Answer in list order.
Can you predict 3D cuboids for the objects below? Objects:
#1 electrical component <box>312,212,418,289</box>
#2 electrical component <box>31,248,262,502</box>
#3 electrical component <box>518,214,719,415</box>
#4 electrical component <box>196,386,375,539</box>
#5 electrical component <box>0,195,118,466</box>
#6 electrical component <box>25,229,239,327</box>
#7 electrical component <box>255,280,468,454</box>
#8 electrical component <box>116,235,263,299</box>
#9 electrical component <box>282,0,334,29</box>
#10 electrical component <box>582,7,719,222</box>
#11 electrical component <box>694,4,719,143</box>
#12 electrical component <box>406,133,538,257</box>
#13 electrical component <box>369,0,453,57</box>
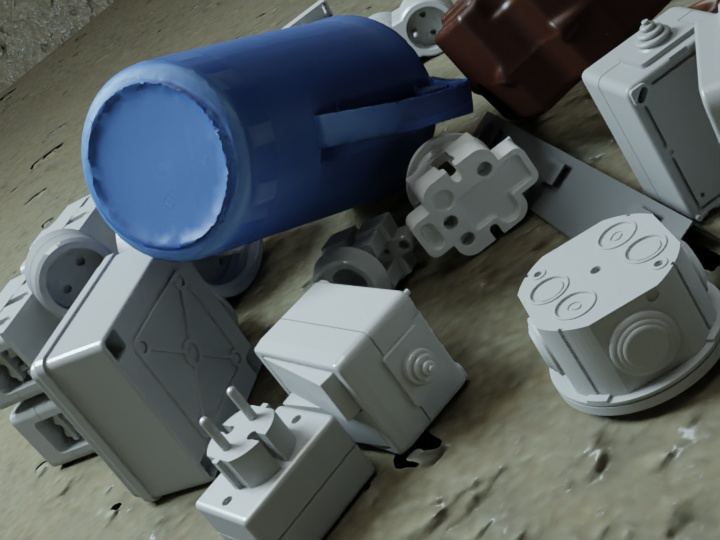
[{"bbox_3d":[0.000,0.000,0.642,0.066,0.048,0.055,-21,20,29],"label":"electrical component"},{"bbox_3d":[-0.117,0.055,0.615,0.056,0.108,0.108,-20,28,25],"label":"electrical component"},{"bbox_3d":[0.111,0.018,0.457,0.080,0.051,0.080,-28,25,15],"label":"electrical component"},{"bbox_3d":[-0.045,0.088,0.499,0.047,0.076,0.065,0,42,52],"label":"electrical component"},{"bbox_3d":[-0.193,0.033,0.755,0.060,0.105,0.186,-23,27,27],"label":"electrical component"},{"bbox_3d":[-0.152,0.017,0.701,0.074,0.138,0.052,22,86,61],"label":"electrical component"},{"bbox_3d":[0.001,0.049,0.529,0.061,0.061,0.096,-47,26,-23],"label":"electrical component"},{"bbox_3d":[-0.113,-0.027,0.766,0.060,0.108,0.108,-10,34,33],"label":"electrical component"},{"bbox_3d":[-0.060,-0.193,1.045,0.121,0.078,0.063,-39,47,-8],"label":"electrical component"},{"bbox_3d":[0.156,-0.084,0.529,0.062,0.096,0.061,-36,24,0],"label":"electrical component"},{"bbox_3d":[0.178,-0.051,0.422,0.057,0.113,0.078,-19,29,26],"label":"electrical component"},{"bbox_3d":[0.060,-0.049,0.637,0.078,0.058,0.057,-38,25,4],"label":"electrical component"},{"bbox_3d":[0.024,-0.210,0.983,0.138,0.052,0.073,-28,25,16],"label":"electrical component"}]
